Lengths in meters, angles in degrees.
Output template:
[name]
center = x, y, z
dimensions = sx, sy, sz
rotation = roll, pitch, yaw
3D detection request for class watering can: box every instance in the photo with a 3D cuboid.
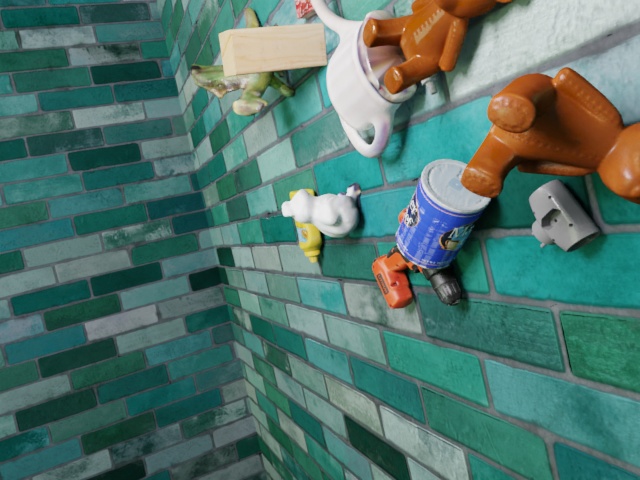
[watering can]
center = 0.065, -0.318, 0.893
dimensions = 0.222, 0.104, 0.349
rotation = -25, 80, 66

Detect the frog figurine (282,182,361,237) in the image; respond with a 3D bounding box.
[frog figurine]
center = 0.003, -0.056, 1.112
dimensions = 0.137, 0.160, 0.122
rotation = 8, 112, 66

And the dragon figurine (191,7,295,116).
[dragon figurine]
center = -0.205, -0.447, 1.290
dimensions = 0.418, 0.244, 0.119
rotation = 59, 157, 31
